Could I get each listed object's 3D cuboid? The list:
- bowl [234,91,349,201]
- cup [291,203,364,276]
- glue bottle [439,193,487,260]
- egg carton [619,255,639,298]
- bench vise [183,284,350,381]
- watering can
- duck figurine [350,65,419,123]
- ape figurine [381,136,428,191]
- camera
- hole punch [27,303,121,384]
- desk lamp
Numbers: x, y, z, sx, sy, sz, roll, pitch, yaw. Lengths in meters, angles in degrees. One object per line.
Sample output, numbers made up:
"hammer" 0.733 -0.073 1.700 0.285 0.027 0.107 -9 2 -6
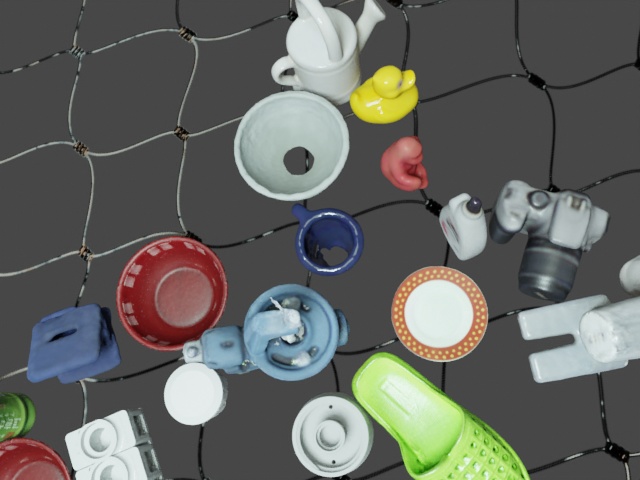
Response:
"bowl" -0.037 -0.128 0.839 0.167 0.075 0.167 -1 76 6
"cup" 0.007 0.003 0.792 0.092 0.095 0.117 -44 76 -5
"glue bottle" 0.188 -0.026 0.738 0.037 0.173 0.078 -28 75 0
"egg carton" 0.473 0.048 0.741 0.150 0.069 0.107 -30 75 -1
"bench vise" -0.069 0.129 0.706 0.207 0.220 0.121 -29 75 -1
"watering can" 0.009 -0.282 0.810 0.100 0.194 0.173 37 83 14
"duck figurine" 0.094 -0.221 0.841 0.104 0.086 0.077 -13 75 4
"ape figurine" 0.123 -0.115 0.809 0.076 0.092 0.078 21 80 11
"camera" 0.295 0.003 0.756 0.143 0.101 0.137 17 79 10
"hole punch" -0.350 0.143 0.801 0.108 0.091 0.101 -20 75 2
"desk lamp" 0.363 0.104 0.665 0.203 0.214 0.118 -13 75 3
